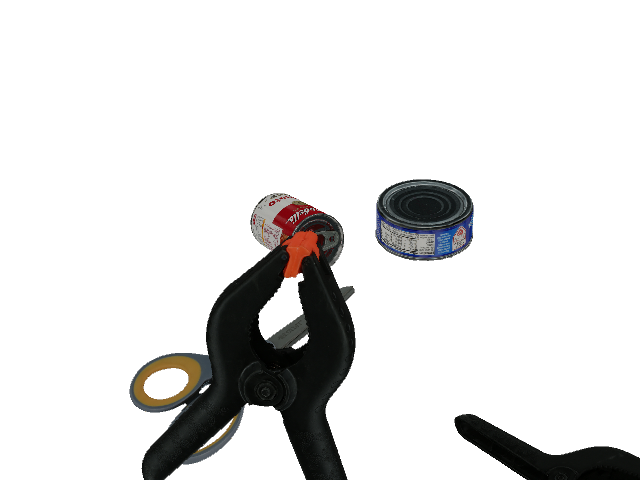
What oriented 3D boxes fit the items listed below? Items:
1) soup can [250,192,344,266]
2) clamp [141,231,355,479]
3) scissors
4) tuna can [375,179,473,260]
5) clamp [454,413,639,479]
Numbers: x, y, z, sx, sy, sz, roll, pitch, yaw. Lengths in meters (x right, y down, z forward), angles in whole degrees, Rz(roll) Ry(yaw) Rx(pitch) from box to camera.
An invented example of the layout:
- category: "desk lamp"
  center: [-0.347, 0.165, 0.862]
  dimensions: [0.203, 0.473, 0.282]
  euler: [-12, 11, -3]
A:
- category: "soup can"
  center: [-0.027, -0.010, 1.202]
  dimensions: [0.068, 0.068, 0.102]
  euler: [0, 16, -30]
- category: "clamp"
  center: [-0.037, 0.077, 0.573]
  dimensions: [0.120, 0.171, 0.039]
  euler: [4, 16, 0]
- category: "scissors"
  center: [-0.064, 0.083, 0.811]
  dimensions: [0.096, 0.201, 0.016]
  euler: [27, -36, 16]
- category: "tuna can"
  center: [0.091, -0.019, 0.932]
  dimensions: [0.086, 0.034, 0.086]
  euler: [-2, 33, 1]
- category: "clamp"
  center: [0.192, 0.214, 0.875]
  dimensions: [0.210, 0.036, 0.164]
  euler: [3, 38, 24]
